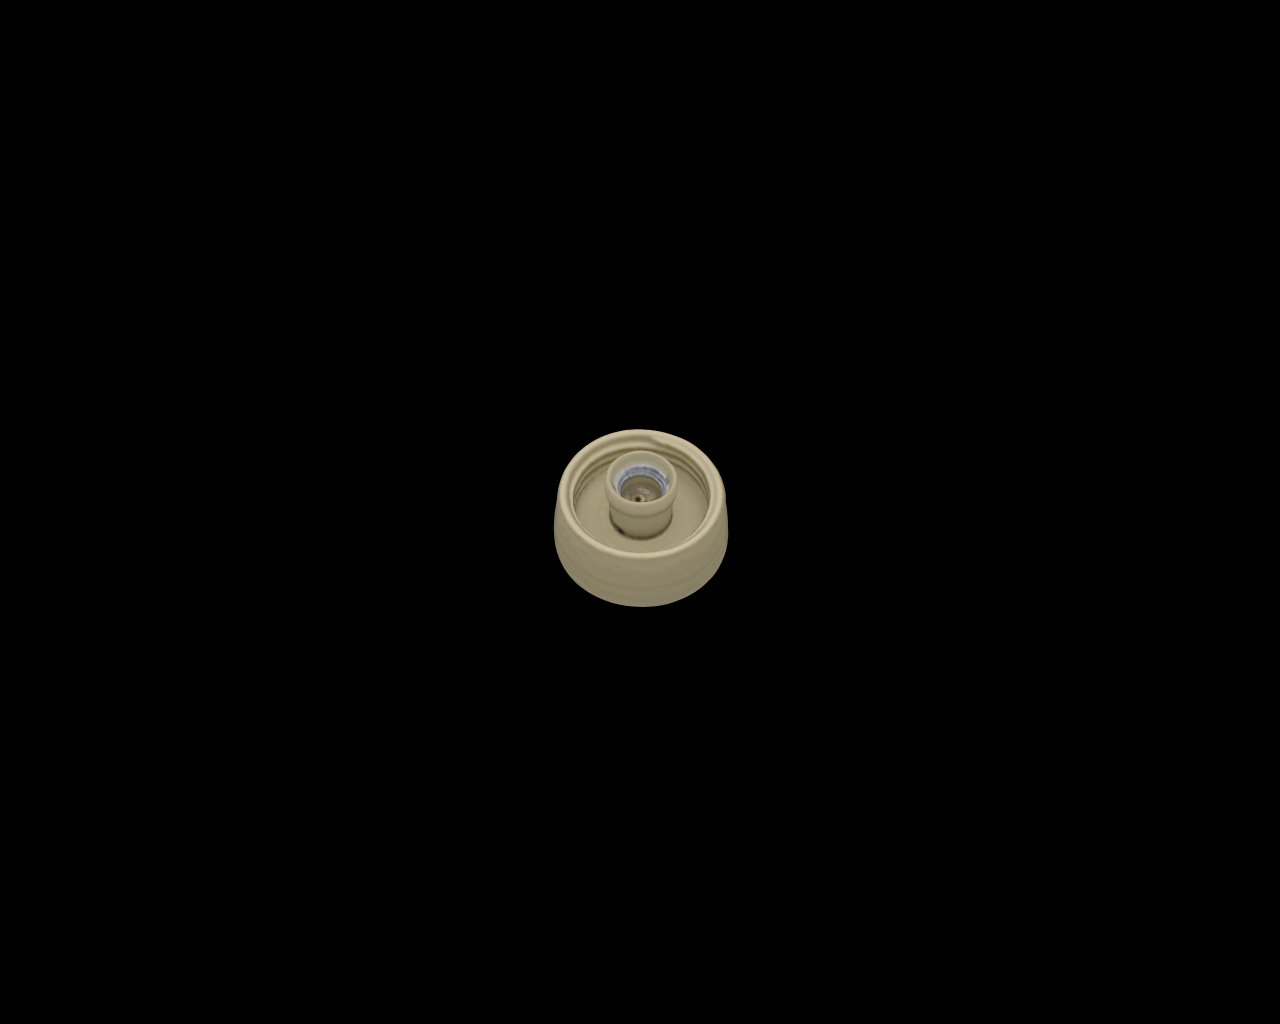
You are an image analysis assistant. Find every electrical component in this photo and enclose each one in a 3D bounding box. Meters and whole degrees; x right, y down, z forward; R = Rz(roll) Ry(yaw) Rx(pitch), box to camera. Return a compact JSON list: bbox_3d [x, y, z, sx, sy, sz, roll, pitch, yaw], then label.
[{"bbox_3d":[0.001,-0.003,0.650,0.108,0.108,0.060,0,-37,0],"label":"electrical component"}]
